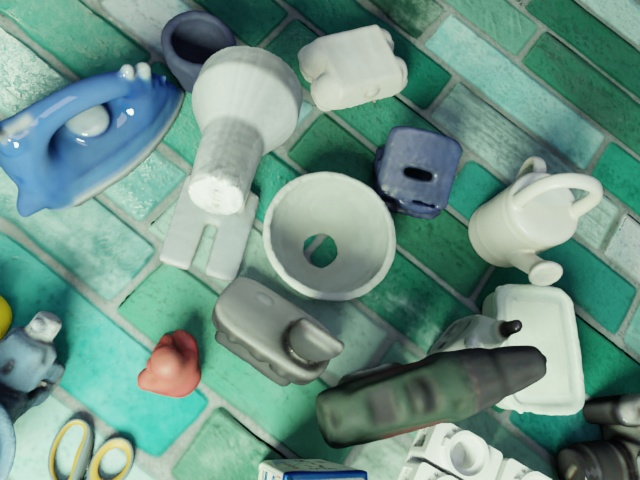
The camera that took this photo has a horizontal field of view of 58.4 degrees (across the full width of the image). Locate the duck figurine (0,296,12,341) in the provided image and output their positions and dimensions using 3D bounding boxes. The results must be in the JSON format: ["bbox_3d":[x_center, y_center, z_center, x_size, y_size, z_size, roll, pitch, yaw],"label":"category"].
[{"bbox_3d":[-0.382,0.089,0.593,0.105,0.086,0.077,-37,84,-21],"label":"duck figurine"}]

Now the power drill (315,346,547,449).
[{"bbox_3d":[0.098,0.166,0.620,0.230,0.208,0.075,-12,76,-17],"label":"power drill"}]

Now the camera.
[{"bbox_3d":[0.372,0.267,0.713,0.137,0.100,0.143,0,72,-14],"label":"camera"}]

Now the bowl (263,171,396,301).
[{"bbox_3d":[0.007,0.003,0.723,0.168,0.074,0.167,4,72,-12],"label":"bowl"}]

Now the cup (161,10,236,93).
[{"bbox_3d":[-0.157,-0.221,0.744,0.092,0.095,0.118,-2,73,-14],"label":"cup"}]

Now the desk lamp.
[{"bbox_3d":[-0.103,-0.079,0.648,0.118,0.213,0.203,16,69,-8],"label":"desk lamp"}]

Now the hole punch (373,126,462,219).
[{"bbox_3d":[0.130,-0.089,0.774,0.109,0.091,0.101,12,70,-10],"label":"hole punch"}]

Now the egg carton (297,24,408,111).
[{"bbox_3d":[0.048,-0.242,0.815,0.150,0.069,0.107,-21,78,-19],"label":"egg carton"}]

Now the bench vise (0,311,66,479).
[{"bbox_3d":[-0.327,0.149,0.515,0.121,0.219,0.207,15,69,-8],"label":"bench vise"}]

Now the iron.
[{"bbox_3d":[-0.265,-0.145,0.668,0.259,0.141,0.118,-39,85,-22],"label":"iron"}]

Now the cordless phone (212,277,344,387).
[{"bbox_3d":[-0.043,0.090,0.623,0.147,0.185,0.094,31,68,-2],"label":"cordless phone"}]

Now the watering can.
[{"bbox_3d":[0.282,-0.029,0.737,0.101,0.194,0.173,-11,75,-17],"label":"watering can"}]

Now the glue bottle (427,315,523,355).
[{"bbox_3d":[0.188,0.116,0.677,0.037,0.173,0.078,45,68,4],"label":"glue bottle"}]

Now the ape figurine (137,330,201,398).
[{"bbox_3d":[-0.165,0.137,0.628,0.078,0.092,0.076,-30,81,-20],"label":"ape figurine"}]
